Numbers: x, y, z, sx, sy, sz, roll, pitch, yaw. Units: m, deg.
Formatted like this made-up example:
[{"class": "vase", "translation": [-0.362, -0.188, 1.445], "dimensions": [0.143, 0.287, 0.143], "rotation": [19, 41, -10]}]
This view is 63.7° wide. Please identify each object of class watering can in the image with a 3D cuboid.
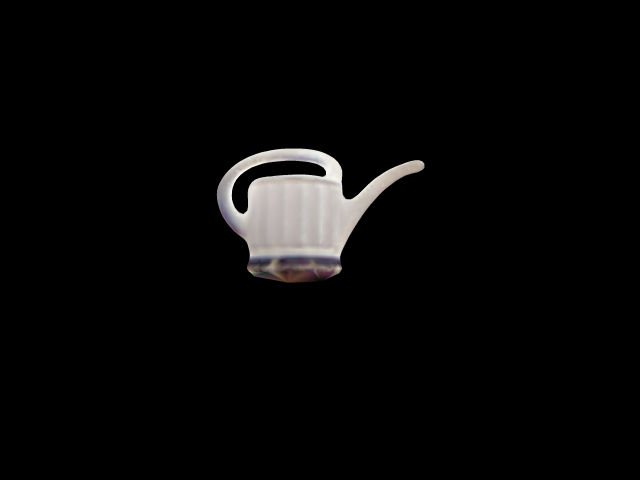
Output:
[{"class": "watering can", "translation": [0.003, -0.043, 0.850], "dimensions": [0.348, 0.226, 0.103], "rotation": [0, -8, 0]}]
